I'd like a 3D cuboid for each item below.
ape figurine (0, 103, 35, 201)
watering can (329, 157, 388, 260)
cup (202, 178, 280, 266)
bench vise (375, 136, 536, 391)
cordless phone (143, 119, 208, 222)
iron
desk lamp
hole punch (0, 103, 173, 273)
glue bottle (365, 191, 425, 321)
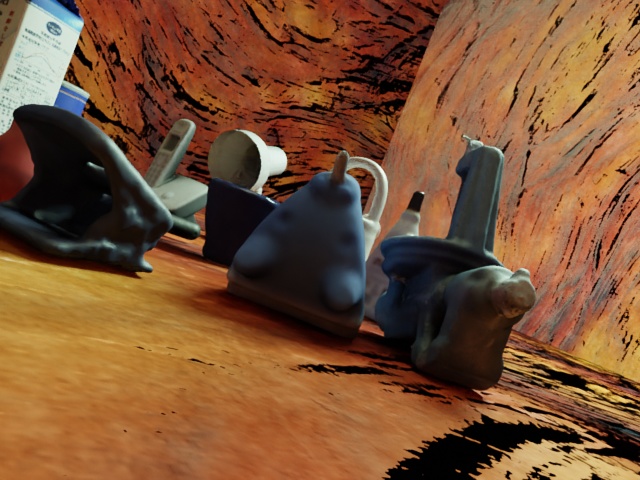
[{"bbox_3d":[-0.249,-0.070,0.486,0.078,0.092,0.076,21,0,-17],"label":"ape figurine"},{"bbox_3d":[0.029,-0.019,0.784,0.101,0.194,0.173,21,0,6],"label":"watering can"},{"bbox_3d":[-0.109,-0.019,0.692,0.092,0.095,0.117,21,1,-35],"label":"cup"},{"bbox_3d":[0.142,0.013,0.522,0.122,0.220,0.206,21,1,-32],"label":"bench vise"},{"bbox_3d":[-0.253,-0.126,1.025,0.147,0.185,0.094,22,1,33],"label":"cordless phone"},{"bbox_3d":[0.005,0.002,0.545,0.118,0.141,0.258,21,0,6],"label":"iron"},{"bbox_3d":[-0.145,-0.100,1.140,0.117,0.213,0.204,21,0,20],"label":"desk lamp"},{"bbox_3d":[-0.163,-0.035,0.402,0.108,0.091,0.101,21,0,30],"label":"hole punch"},{"bbox_3d":[0.097,0.019,0.724,0.037,0.173,0.077,21,1,-44],"label":"glue bottle"}]
